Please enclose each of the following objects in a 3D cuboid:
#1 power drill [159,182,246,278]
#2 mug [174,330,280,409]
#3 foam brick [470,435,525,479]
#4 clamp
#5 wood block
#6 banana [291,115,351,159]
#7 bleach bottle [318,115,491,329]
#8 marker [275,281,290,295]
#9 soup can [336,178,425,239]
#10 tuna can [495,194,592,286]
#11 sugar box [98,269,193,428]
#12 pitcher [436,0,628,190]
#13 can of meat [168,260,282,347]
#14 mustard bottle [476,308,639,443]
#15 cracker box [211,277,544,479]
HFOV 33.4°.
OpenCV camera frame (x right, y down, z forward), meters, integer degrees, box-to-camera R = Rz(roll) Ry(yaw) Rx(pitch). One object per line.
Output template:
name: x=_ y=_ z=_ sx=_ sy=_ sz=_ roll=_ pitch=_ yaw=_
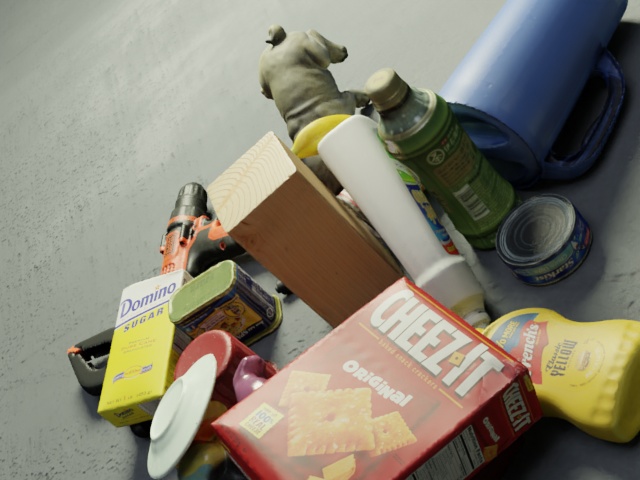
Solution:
power drill: x=-0.118 y=-0.024 z=1.335 sx=0.188 sy=0.057 sz=0.184 roll=-25 pitch=45 yaw=31
mug: x=-0.109 y=0.153 z=1.133 sx=0.117 sy=0.081 sz=0.093 roll=-27 pitch=40 yaw=24
foam brick: x=0.124 y=0.178 z=0.902 sx=0.078 sy=0.051 sz=0.053 roll=-54 pitch=36 yaw=-11
clamp: x=-0.238 y=0.159 z=1.294 sx=0.210 sy=0.036 sz=0.164 roll=-4 pitch=52 yaw=38
wood block: x=-0.007 y=0.001 z=1.072 sx=0.091 sy=0.206 sz=0.090 roll=-41 pitch=36 yaw=8
banana: x=0.026 y=-0.106 z=1.152 sx=0.070 sy=0.197 sz=0.037 roll=-34 pitch=75 yaw=30
bleach bottle: x=0.093 y=-0.006 z=1.045 sx=0.068 sy=0.102 sz=0.251 roll=-38 pitch=64 yaw=12
marker: x=0.000 y=0.028 z=1.198 sx=0.121 sy=0.020 sz=0.020 roll=-32 pitch=38 yaw=18
soup can: x=0.076 y=-0.061 z=1.166 sx=0.102 sy=0.068 sz=0.069 roll=-48 pitch=36 yaw=-4
tuna can: x=0.209 y=-0.001 z=1.004 sx=0.086 sy=0.033 sz=0.086 roll=-27 pitch=40 yaw=25
sugar box: x=-0.195 y=0.122 z=1.230 sx=0.093 sy=0.048 sz=0.176 roll=-18 pitch=48 yaw=23
pitcher: x=0.227 y=-0.176 z=1.092 sx=0.242 sy=0.149 sz=0.145 roll=-56 pitch=22 yaw=-19
can of meat: x=-0.109 y=0.079 z=1.202 sx=0.102 sy=0.083 sz=0.057 roll=-32 pitch=38 yaw=19
mustard bottle: x=0.189 y=0.105 z=0.902 sx=0.192 sy=0.058 sz=0.096 roll=7 pitch=64 yaw=48
cracker box: x=0.044 y=0.145 z=0.863 sx=0.213 sy=0.072 sz=0.164 roll=-37 pitch=42 yaw=-14
